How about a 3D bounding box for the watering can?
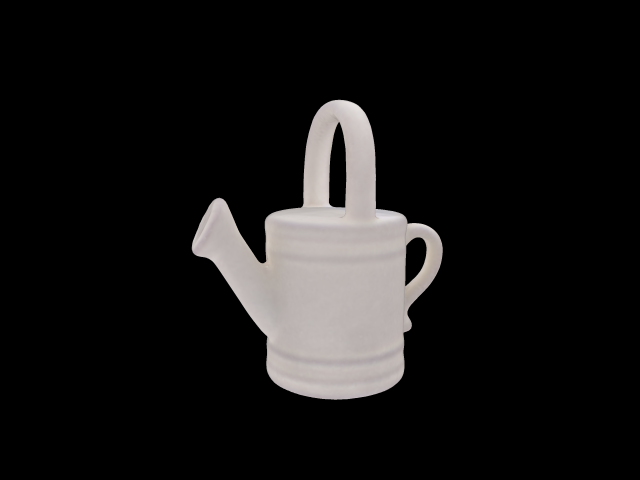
[{"bbox_3d":[0.004,0.002,0.398,0.173,0.194,0.100,-8,12,-40],"label":"watering can"}]
